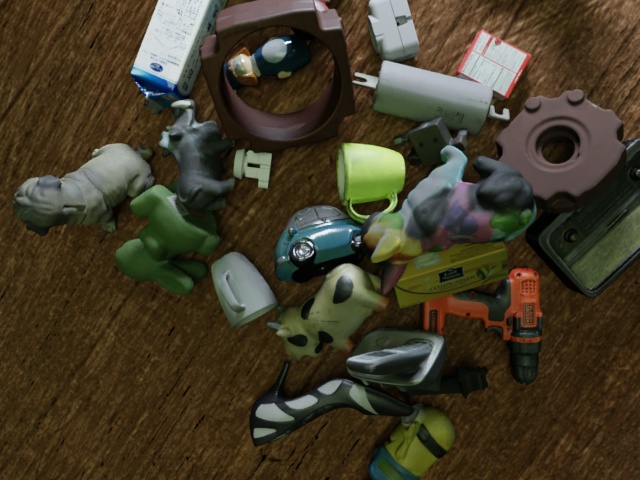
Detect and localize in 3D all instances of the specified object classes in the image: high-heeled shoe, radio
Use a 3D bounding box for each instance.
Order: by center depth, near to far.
[{"bbox_3d":[0.436,-0.037,0.812,0.131,0.073,0.229,44,94,-1],"label":"radio"},{"bbox_3d":[0.010,0.284,0.842,0.249,0.086,0.145,13,79,17],"label":"high-heeled shoe"}]

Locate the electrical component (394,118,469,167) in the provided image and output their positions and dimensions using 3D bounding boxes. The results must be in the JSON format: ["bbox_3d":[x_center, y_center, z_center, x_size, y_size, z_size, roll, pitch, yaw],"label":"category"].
[{"bbox_3d":[0.173,-0.145,0.814,0.102,0.045,0.078,-20,112,42],"label":"electrical component"}]

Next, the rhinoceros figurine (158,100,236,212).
[{"bbox_3d":[-0.190,-0.129,0.823,0.112,0.073,0.190,-1,62,-24],"label":"rhinoceros figurine"}]

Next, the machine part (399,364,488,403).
[{"bbox_3d":[0.193,0.226,0.842,0.139,0.084,0.039,-11,57,10],"label":"machine part"}]

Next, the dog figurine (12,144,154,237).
[{"bbox_3d":[-0.340,-0.085,0.794,0.121,0.190,0.172,34,93,0],"label":"dog figurine"}]

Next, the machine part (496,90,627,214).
[{"bbox_3d":[0.349,-0.130,0.785,0.179,0.056,0.179,-8,71,24],"label":"machine part"}]

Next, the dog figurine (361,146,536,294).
[{"bbox_3d":[0.163,-0.013,0.737,0.192,0.108,0.219,29,66,37],"label":"dog figurine"}]

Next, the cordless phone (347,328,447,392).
[{"bbox_3d":[0.081,0.174,0.768,0.147,0.184,0.088,-3,83,43],"label":"cordless phone"}]

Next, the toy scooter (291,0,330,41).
[{"bbox_3d":[-0.028,-0.397,0.815,0.135,0.075,0.184,-42,82,-11],"label":"toy scooter"}]

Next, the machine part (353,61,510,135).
[{"bbox_3d":[0.167,-0.214,0.814,0.243,0.079,0.079,15,94,2],"label":"machine part"}]

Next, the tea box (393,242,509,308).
[{"bbox_3d":[0.185,0.028,0.811,0.170,0.098,0.068,-15,133,5],"label":"tea box"}]

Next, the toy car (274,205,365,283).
[{"bbox_3d":[-0.002,-0.002,0.827,0.162,0.109,0.103,-18,72,-7],"label":"toy car"}]

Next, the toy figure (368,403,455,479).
[{"bbox_3d":[0.137,0.341,0.850,0.089,0.082,0.180,34,90,-11],"label":"toy figure"}]

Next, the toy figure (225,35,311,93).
[{"bbox_3d":[-0.092,-0.275,0.838,0.154,0.057,0.064,-18,52,5],"label":"toy figure"}]

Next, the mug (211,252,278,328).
[{"bbox_3d":[-0.131,0.074,0.839,0.081,0.109,0.107,-34,77,15],"label":"mug"}]

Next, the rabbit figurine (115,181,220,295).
[{"bbox_3d":[-0.242,0.008,0.850,0.170,0.121,0.159,-39,98,23],"label":"rabbit figurine"}]

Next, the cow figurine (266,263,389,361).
[{"bbox_3d":[0.005,0.114,0.824,0.127,0.085,0.195,35,117,-3],"label":"cow figurine"}]

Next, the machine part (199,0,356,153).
[{"bbox_3d":[-0.057,-0.237,0.775,0.202,0.087,0.200,-10,132,5],"label":"machine part"}]
